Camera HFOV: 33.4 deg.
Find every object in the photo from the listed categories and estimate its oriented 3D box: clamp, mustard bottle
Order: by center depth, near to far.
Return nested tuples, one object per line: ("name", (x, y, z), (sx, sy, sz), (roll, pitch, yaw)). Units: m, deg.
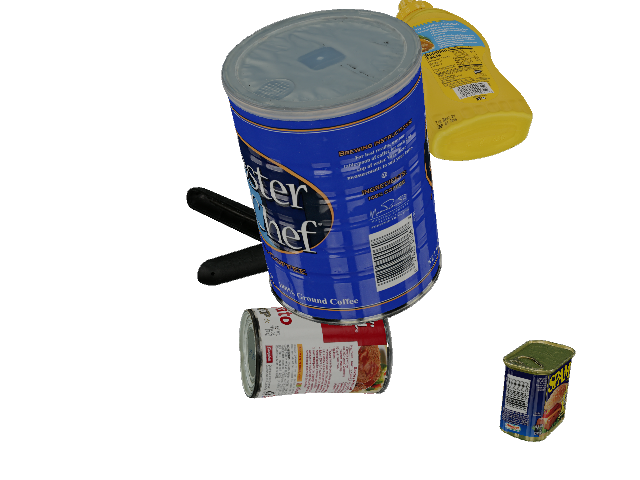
("mustard bottle", (0.113, -0.159, 0.981), (0.096, 0.192, 0.058), (-13, -37, -13))
("clamp", (-0.035, 0.008, 1.075), (0.210, 0.036, 0.164), (10, 30, -9))

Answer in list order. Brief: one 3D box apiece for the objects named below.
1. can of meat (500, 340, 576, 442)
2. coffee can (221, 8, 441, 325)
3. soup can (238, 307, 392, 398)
("can of meat", (0.238, 0.165, 1.179), (0.058, 0.084, 0.101), (12, 16, 30))
("coffee can", (0.010, -0.039, 0.581), (0.103, 0.140, 0.103), (-7, 38, 5))
("soup can", (-0.005, 0.083, 0.797), (0.102, 0.068, 0.069), (-1, 0, -15))
